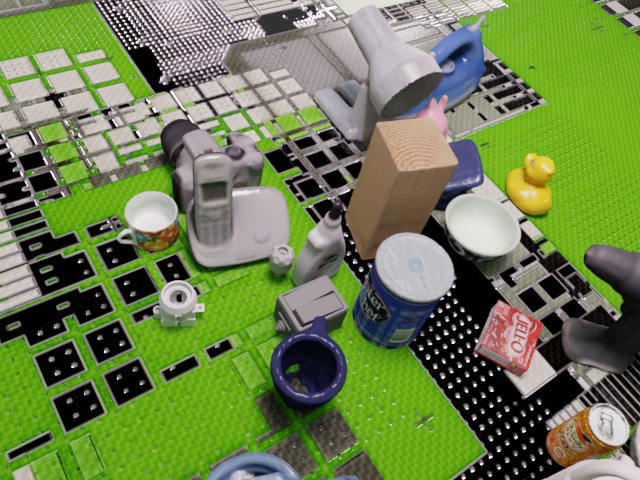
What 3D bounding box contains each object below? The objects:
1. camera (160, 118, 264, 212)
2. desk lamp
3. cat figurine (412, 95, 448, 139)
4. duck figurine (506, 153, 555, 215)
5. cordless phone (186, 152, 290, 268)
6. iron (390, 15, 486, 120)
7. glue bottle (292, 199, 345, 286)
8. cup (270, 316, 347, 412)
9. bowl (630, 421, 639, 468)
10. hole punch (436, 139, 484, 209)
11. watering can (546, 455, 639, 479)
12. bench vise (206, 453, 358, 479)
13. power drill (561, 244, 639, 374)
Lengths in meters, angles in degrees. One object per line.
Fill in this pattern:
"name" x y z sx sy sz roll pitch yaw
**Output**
"camera" -0.176 -0.135 0.886 0.143 0.101 0.136 -24 63 -26
"desk lamp" 0.092 -0.268 0.970 0.118 0.213 0.203 -25 64 -27
"cat figurine" 0.195 -0.205 1.008 0.067 0.118 0.128 29 54 9
"duck figurine" 0.376 -0.103 0.993 0.078 0.086 0.104 -5 56 -15
"cordless phone" -0.110 -0.049 0.786 0.148 0.185 0.094 -12 58 -20
"iron" 0.228 -0.329 1.089 0.118 0.141 0.259 40 56 17
"glue bottle" 0.007 0.003 0.782 0.078 0.173 0.037 -31 66 -29
"cup" -0.017 0.161 0.712 0.091 0.095 0.118 15 53 -1
"bowl" 0.464 0.298 0.732 0.167 0.075 0.167 6 54 -8
"hole punch" 0.212 -0.111 0.960 0.101 0.091 0.108 4 54 -10
"watering can" 0.300 0.300 0.620 0.101 0.194 0.173 24 53 6
"bench vise" -0.034 0.252 0.565 0.208 0.220 0.121 -19 61 -24
"power drill" 0.424 0.100 0.782 0.229 0.208 0.075 15 53 -1
